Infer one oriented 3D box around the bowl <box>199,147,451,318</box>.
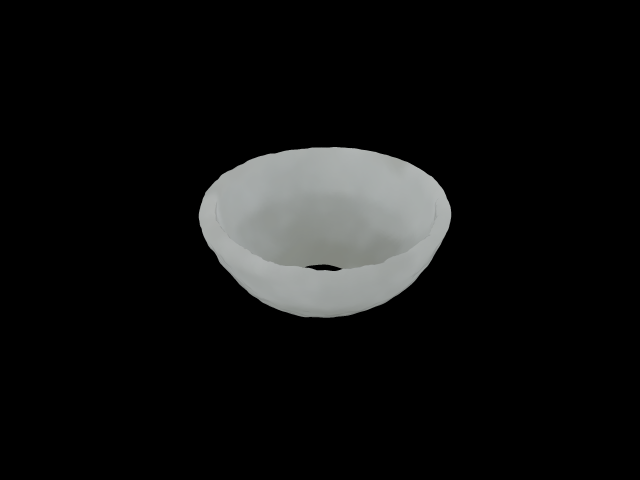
[{"bbox_3d":[0.004,0.001,0.400,0.167,0.075,0.167,0,34,0],"label":"bowl"}]
